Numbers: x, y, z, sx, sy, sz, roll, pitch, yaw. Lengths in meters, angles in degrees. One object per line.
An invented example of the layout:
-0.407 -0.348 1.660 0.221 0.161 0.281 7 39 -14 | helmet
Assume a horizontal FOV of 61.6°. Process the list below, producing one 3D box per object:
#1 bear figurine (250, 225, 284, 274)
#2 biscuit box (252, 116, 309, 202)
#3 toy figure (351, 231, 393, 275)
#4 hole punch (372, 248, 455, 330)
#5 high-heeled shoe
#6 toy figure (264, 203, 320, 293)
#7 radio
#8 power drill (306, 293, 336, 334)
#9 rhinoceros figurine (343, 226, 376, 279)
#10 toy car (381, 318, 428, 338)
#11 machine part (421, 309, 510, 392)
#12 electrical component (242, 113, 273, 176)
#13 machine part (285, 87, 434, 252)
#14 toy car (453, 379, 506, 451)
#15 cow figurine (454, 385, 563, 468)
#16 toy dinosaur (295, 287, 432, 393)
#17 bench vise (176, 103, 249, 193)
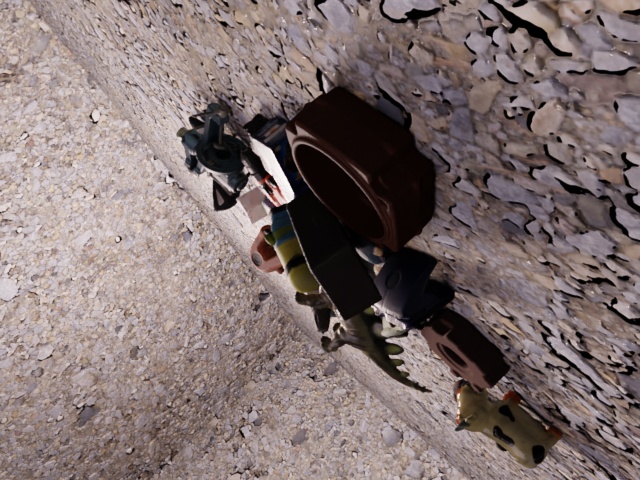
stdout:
-0.088 0.018 1.433 0.132 0.196 0.120 -44 73 44 | bear figurine
-0.051 -0.130 0.996 0.059 0.063 0.202 37 165 35 | biscuit box
0.109 0.027 0.980 0.058 0.064 0.154 -19 124 27 | toy figure
0.145 0.080 0.904 0.142 0.116 0.092 24 146 59 | hole punch
-0.294 -0.195 1.406 0.248 0.145 0.086 45 167 -2 | high-heeled shoe
-0.050 0.016 1.016 0.089 0.082 0.180 13 -128 -64 | toy figure
0.019 0.016 0.872 0.131 0.073 0.230 57 -174 -31 | radio
0.013 0.152 1.437 0.207 0.086 0.232 38 -141 -62 | power drill
0.081 0.051 1.064 0.190 0.073 0.112 43 161 -21 | rhinoceros figurine
0.163 0.145 1.052 0.056 0.073 0.201 5 160 -8 | toy car
0.268 0.208 1.013 0.179 0.056 0.179 45 166 14 | machine part
-0.096 -0.176 1.032 0.075 0.048 0.119 39 166 32 | electrical component
0.053 -0.089 0.730 0.201 0.087 0.201 41 165 27 | machine part
0.387 0.402 1.232 0.202 0.053 0.089 46 157 21 | toy car
0.350 0.358 1.046 0.195 0.127 0.085 40 163 20 | cow figurine
0.094 0.197 1.239 0.199 0.105 0.470 -19 117 34 | toy dinosaur
-0.244 -0.227 1.232 0.224 0.129 0.240 52 150 21 | bench vise
